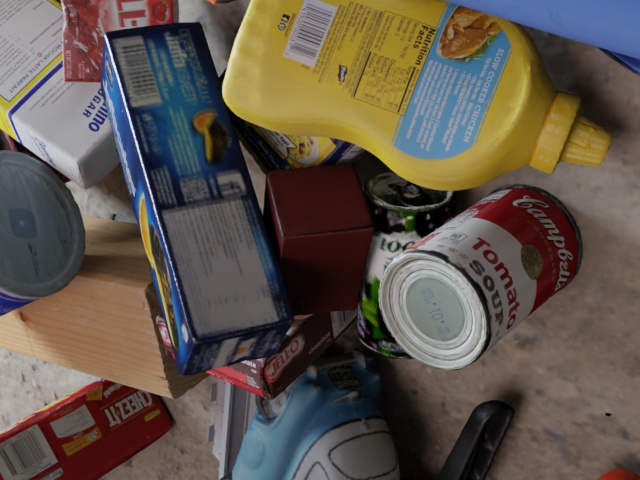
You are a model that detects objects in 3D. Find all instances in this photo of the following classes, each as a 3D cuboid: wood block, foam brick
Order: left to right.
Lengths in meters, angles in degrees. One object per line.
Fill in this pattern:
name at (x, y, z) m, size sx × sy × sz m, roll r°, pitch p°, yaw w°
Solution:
wood block at (-0.162, 0.043, 0.812) m, size 0.206 × 0.090 × 0.091 m, roll 8°, pitch 118°, yaw 38°
foam brick at (-0.004, 0.001, 0.615) m, size 0.078 × 0.053 × 0.051 m, roll 100°, pitch 161°, yaw -50°

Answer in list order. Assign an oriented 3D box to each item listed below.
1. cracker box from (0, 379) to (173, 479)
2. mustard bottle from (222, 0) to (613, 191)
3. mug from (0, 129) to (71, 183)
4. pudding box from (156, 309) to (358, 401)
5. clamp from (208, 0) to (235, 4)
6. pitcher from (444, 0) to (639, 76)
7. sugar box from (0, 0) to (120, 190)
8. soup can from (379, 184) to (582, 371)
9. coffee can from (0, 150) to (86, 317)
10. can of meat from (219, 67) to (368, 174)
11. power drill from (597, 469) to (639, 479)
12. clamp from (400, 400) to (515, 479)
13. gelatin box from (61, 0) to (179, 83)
cracker box at (-0.250, 0.192, 0.915) m, size 0.214 × 0.163 × 0.072 m, roll -30°, pitch 88°, yaw 46°
mustard bottle at (0.054, -0.078, 0.543) m, size 0.192 × 0.058 × 0.096 m, roll 21°, pitch 85°, yaw 10°
mug at (-0.215, -0.076, 0.800) m, size 0.117 × 0.081 × 0.093 m, roll -10°, pitch 105°, yaw 44°
pudding box at (-0.033, 0.045, 0.681) m, size 0.090 × 0.113 × 0.039 m, roll 18°, pitch 130°, yaw 34°
clamp at (-0.012, -0.194, 0.592) m, size 0.120 × 0.039 × 0.172 m, roll 44°, pitch 132°, yaw 20°
pitcher at (0.135, -0.131, 0.443) m, size 0.243 × 0.144 × 0.149 m, roll 23°, pitch 113°, yaw 36°
sugar box at (-0.197, -0.118, 0.741) m, size 0.176 × 0.093 × 0.048 m, roll 36°, pitch 158°, yaw 13°
soup can at (0.086, 0.018, 0.570) m, size 0.069 × 0.102 × 0.068 m, roll 20°, pitch 123°, yaw 33°
coffee can at (-0.247, 0.010, 0.741) m, size 0.141 × 0.102 × 0.103 m, roll -22°, pitch 96°, yaw 36°
can of meat at (-0.009, -0.083, 0.634) m, size 0.102 × 0.057 × 0.084 m, roll 53°, pitch 138°, yaw 7°
power drill at (0.205, 0.245, 0.619) m, size 0.185 × 0.057 × 0.188 m, roll 40°, pitch 130°, yaw 24°
clamp at (0.078, 0.190, 0.696) m, size 0.210 × 0.036 × 0.164 m, roll -19°, pitch 77°, yaw 59°
gelatin box at (-0.128, -0.146, 0.687) m, size 0.073 × 0.030 × 0.089 m, roll 1°, pitch 103°, yaw 1°
